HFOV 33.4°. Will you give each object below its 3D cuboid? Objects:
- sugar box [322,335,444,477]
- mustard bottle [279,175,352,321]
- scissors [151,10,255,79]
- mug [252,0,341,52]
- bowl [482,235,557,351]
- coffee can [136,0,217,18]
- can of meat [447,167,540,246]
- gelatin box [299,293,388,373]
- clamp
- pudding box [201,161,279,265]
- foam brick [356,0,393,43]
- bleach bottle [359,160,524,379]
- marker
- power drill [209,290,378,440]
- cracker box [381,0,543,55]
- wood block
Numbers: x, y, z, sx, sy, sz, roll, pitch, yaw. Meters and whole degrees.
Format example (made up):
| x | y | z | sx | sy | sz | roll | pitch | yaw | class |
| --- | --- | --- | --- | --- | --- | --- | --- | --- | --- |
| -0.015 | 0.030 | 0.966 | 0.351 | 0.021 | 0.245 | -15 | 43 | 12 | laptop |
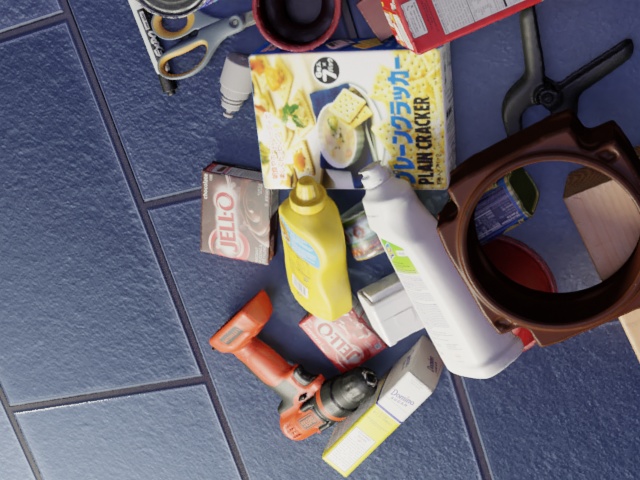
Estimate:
| x | y | z | sx | sy | sz | roll | pitch | yaw | class |
| --- | --- | --- | --- | --- | --- | --- | --- | --- | --- |
| 0.079 | 0.203 | 1.299 | 0.048 | 0.093 | 0.176 | 41 | 119 | -3 | sugar box |
| -0.008 | 0.001 | 1.212 | 0.096 | 0.058 | 0.191 | 47 | 156 | 37 | mustard bottle |
| -0.110 | -0.258 | 1.208 | 0.202 | 0.016 | 0.096 | -33 | 84 | 15 | scissors |
| -0.030 | -0.258 | 1.136 | 0.117 | 0.081 | 0.093 | 35 | 106 | -3 | mug |
| 0.190 | 0.075 | 1.230 | 0.162 | 0.055 | 0.162 | 7 | 114 | 16 | bowl |
| -0.133 | -0.299 | 1.129 | 0.103 | 0.140 | 0.103 | 7 | 114 | 15 | coffee can |
| 0.186 | -0.038 | 1.157 | 0.084 | 0.102 | 0.057 | -32 | 99 | 25 | can of meat |
| 0.030 | 0.113 | 1.313 | 0.073 | 0.030 | 0.089 | -37 | 97 | 28 | gelatin box |
| 0.233 | -0.164 | 1.122 | 0.120 | 0.039 | 0.172 | 33 | 118 | 4 | clamp |
| -0.097 | -0.032 | 1.288 | 0.090 | 0.039 | 0.113 | 11 | 115 | 14 | pudding box |
| 0.087 | -0.252 | 1.125 | 0.078 | 0.053 | 0.051 | -29 | 101 | 27 | foam brick |
| 0.119 | 0.027 | 1.145 | 0.251 | 0.068 | 0.103 | 59 | 159 | -12 | bleach bottle |
| -0.194 | -0.227 | 1.249 | 0.020 | 0.020 | 0.121 | -12 | 108 | 22 | marker |
| -0.035 | 0.154 | 1.317 | 0.187 | 0.057 | 0.185 | 48 | 134 | -2 | power drill |
| 0.166 | -0.252 | 1.003 | 0.214 | 0.164 | 0.072 | -24 | 103 | 5 | cracker box |
| 0.343 | 0.016 | 1.134 | 0.091 | 0.090 | 0.206 | -22 | 104 | 24 | wood block |
